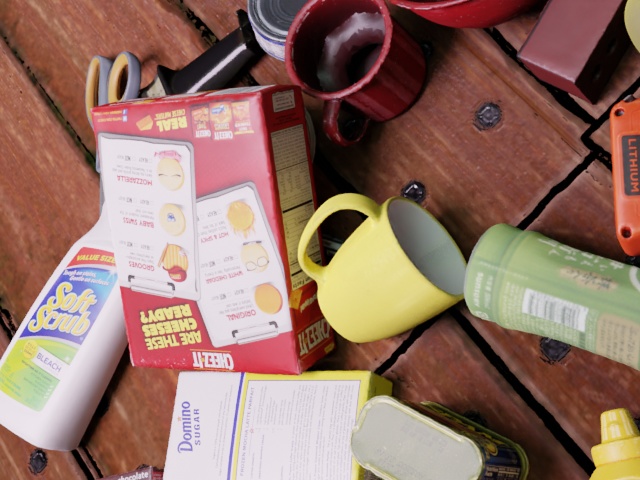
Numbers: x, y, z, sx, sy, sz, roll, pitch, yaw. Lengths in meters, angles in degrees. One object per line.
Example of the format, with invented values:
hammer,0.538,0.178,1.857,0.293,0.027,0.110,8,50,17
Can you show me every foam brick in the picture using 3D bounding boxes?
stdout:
foam brick,0.188,-0.147,0.765,0.051,0.052,0.078,32,96,32

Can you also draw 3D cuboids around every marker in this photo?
marker,-0.006,0.001,0.861,0.121,0.020,0.020,18,87,32

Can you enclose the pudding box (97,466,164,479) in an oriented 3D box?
pudding box,-0.167,0.242,0.883,0.114,0.039,0.090,-18,69,26

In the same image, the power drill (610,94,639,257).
power drill,0.286,-0.037,0.678,0.188,0.057,0.184,-8,70,26

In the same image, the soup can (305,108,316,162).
soup can,-0.063,-0.080,0.887,0.102,0.068,0.068,2,79,30

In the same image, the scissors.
scissors,-0.188,-0.085,0.978,0.096,0.016,0.202,-29,63,45

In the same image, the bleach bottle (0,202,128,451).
bleach bottle,-0.204,0.053,0.940,0.103,0.068,0.251,25,89,30

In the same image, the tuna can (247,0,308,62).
tuna can,-0.017,-0.193,0.892,0.086,0.033,0.086,-4,69,9

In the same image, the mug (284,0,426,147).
mug,0.030,-0.130,0.836,0.093,0.081,0.117,6,80,31

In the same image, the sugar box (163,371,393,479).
sugar box,-0.034,0.150,0.823,0.177,0.048,0.093,-4,69,32

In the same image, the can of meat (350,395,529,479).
can of meat,0.081,0.149,0.734,0.102,0.083,0.057,24,90,33

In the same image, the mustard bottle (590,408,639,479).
mustard bottle,0.206,0.200,0.663,0.096,0.058,0.191,-19,68,26

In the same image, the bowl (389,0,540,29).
bowl,0.126,-0.209,0.795,0.162,0.055,0.162,-23,40,20

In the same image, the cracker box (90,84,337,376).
cracker box,-0.082,-0.008,0.834,0.164,0.072,0.214,-1,103,31
